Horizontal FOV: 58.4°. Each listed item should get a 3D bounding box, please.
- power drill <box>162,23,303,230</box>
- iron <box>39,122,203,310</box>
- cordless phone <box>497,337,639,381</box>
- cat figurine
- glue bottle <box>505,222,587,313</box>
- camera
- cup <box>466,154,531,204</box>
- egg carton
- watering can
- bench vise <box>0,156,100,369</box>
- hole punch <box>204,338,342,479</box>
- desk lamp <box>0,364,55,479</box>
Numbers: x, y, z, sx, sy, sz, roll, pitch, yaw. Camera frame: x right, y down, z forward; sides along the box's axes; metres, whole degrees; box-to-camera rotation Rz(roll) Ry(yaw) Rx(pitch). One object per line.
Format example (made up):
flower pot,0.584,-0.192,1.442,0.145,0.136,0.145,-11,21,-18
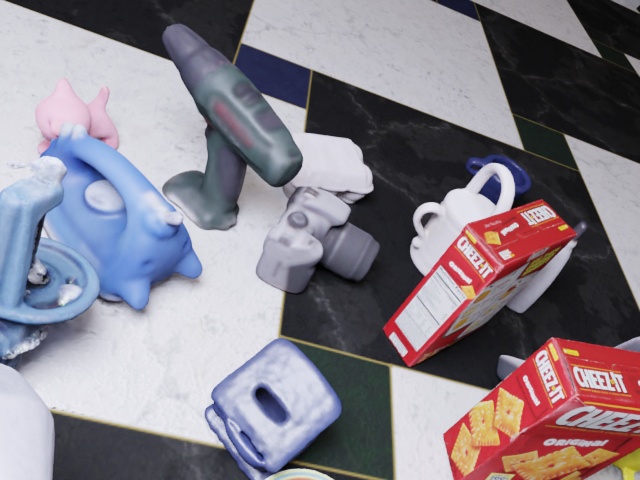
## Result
power drill,-0.131,-0.123,0.721,0.229,0.208,0.076,40,43,12
iron,-0.242,-0.052,0.642,0.258,0.141,0.119,42,44,14
cordless phone,0.326,0.159,0.715,0.148,0.185,0.094,17,44,-13
cat figurine,-0.308,-0.153,0.721,0.067,0.117,0.128,32,42,3
glue bottle,0.337,0.033,0.851,0.037,0.173,0.078,28,42,0
camera,0.007,0.003,0.755,0.137,0.100,0.143,29,42,0
cup,0.295,-0.093,1.008,0.118,0.095,0.091,21,43,-9
egg carton,0.006,-0.110,0.887,0.151,0.069,0.107,1,49,-27
watering can,0.225,-0.028,0.834,0.173,0.194,0.100,-5,52,-32
bench vise,-0.256,0.048,0.480,0.122,0.219,0.207,15,44,-15
hole punch,-0.047,0.171,0.572,0.108,0.091,0.101,46,45,18
desk lamp,-0.200,0.208,0.361,0.118,0.213,0.203,-26,65,-42
